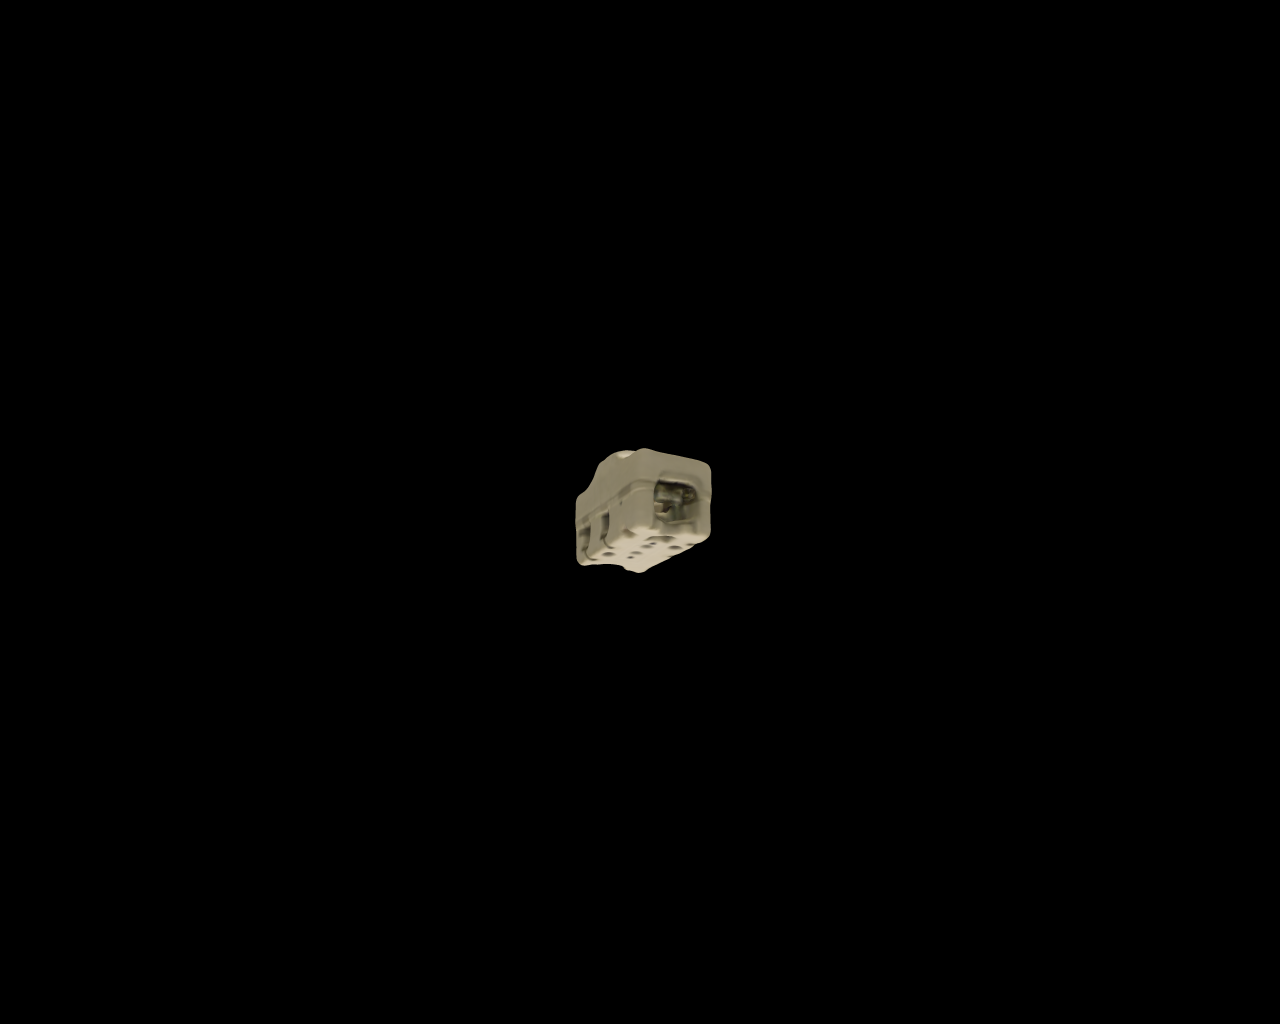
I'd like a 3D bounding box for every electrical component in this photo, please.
[{"bbox_3d":[0.001,-0.003,0.650,0.050,0.056,0.089,10,-22,-26],"label":"electrical component"}]
